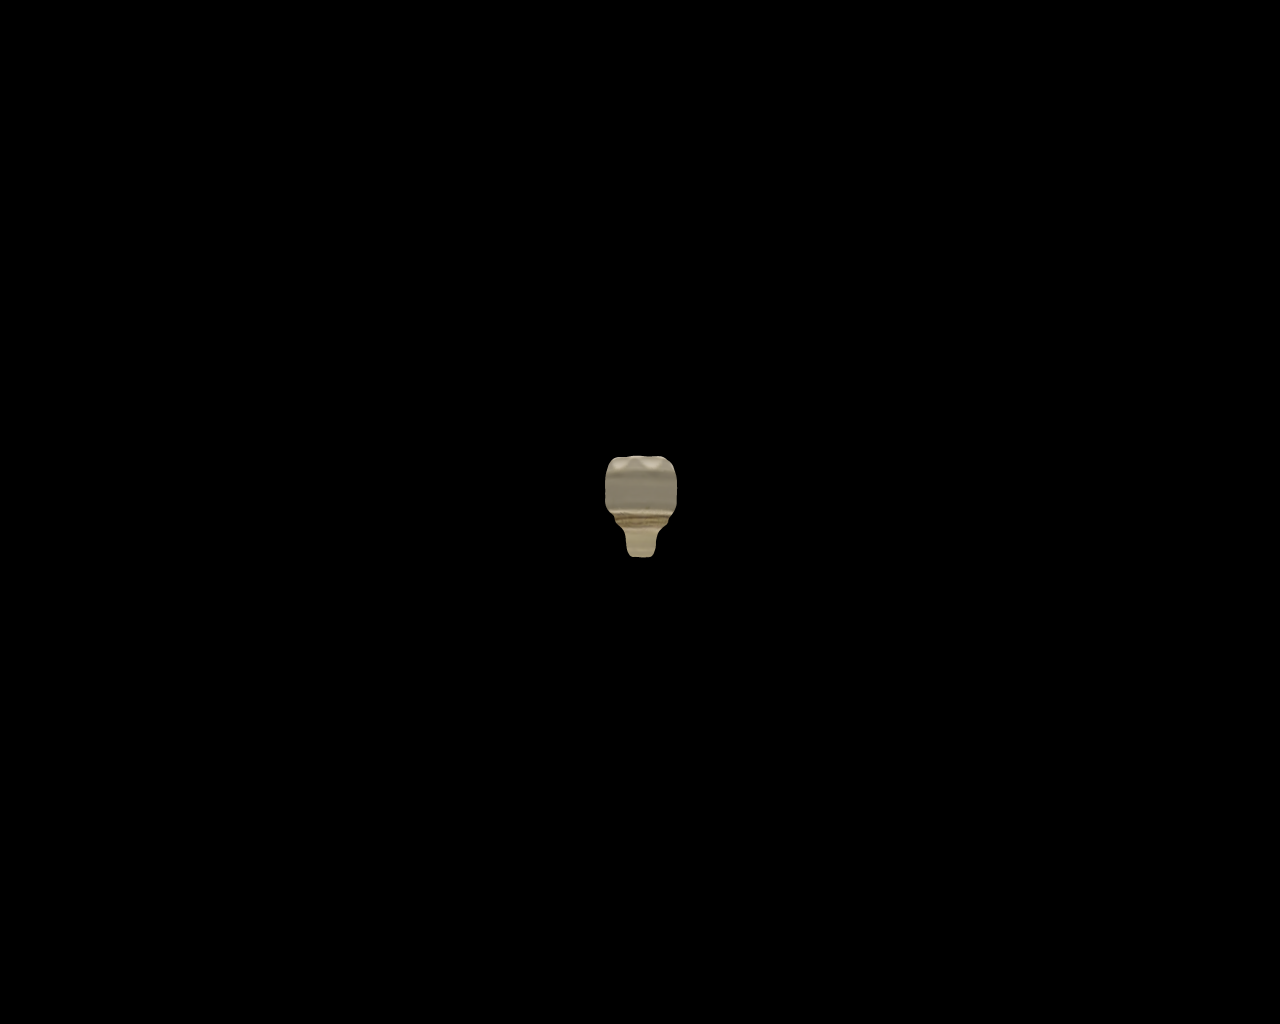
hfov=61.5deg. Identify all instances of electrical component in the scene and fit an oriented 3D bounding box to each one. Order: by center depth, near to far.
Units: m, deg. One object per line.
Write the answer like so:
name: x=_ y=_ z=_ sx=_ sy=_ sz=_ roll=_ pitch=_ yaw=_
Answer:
electrical component: x=0.001 y=-0.003 z=0.650 sx=0.043 sy=0.062 sz=0.043 roll=0 pitch=-3 yaw=0
